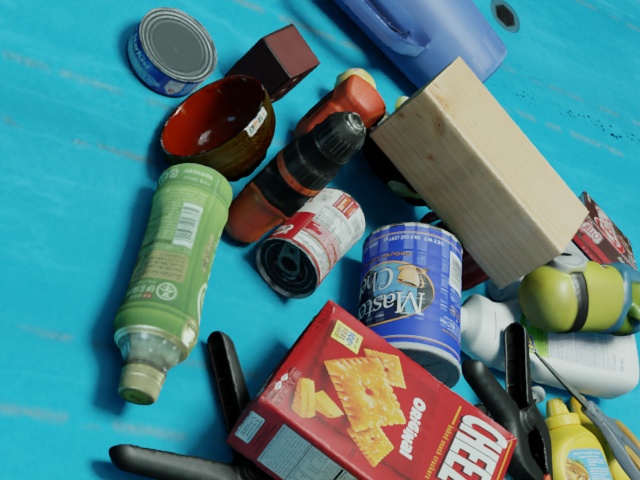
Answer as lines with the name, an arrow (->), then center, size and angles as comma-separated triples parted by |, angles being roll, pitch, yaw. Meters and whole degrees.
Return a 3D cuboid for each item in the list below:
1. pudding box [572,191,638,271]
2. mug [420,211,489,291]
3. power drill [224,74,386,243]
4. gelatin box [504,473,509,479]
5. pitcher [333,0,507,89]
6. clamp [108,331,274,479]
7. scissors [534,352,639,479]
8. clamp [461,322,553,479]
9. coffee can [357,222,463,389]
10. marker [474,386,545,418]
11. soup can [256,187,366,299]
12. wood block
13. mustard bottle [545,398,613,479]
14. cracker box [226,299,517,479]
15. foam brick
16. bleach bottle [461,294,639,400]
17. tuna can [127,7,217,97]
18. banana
pudding box -> 0.340, -0.003, 1.299 | 0.090, 0.039, 0.113 | 48, 19, -7
mug -> 0.157, 0.000, 1.152 | 0.117, 0.082, 0.093 | 22, 54, -27
power drill -> -0.001, -0.091, 1.024 | 0.057, 0.185, 0.187 | 48, 37, -7
gelatin box -> 0.151, 0.224, 1.057 | 0.073, 0.030, 0.089 | 34, 49, -20
pitcher -> 0.099, -0.268, 1.231 | 0.149, 0.145, 0.242 | -44, 100, -10
clamp -> -0.062, 0.187, 0.906 | 0.210, 0.036, 0.164 | 44, 45, -12
scissors -> 0.296, 0.198, 1.123 | 0.201, 0.016, 0.096 | 38, 24, -31
clamp -> 0.199, 0.169, 1.069 | 0.120, 0.039, 0.171 | -36, 110, -44
coffee can -> 0.087, 0.069, 1.044 | 0.102, 0.103, 0.140 | 24, 53, -26
marker -> 0.193, 0.174, 1.124 | 0.120, 0.020, 0.020 | -7, 70, -40
soup can -> -0.007, 0.001, 1.033 | 0.068, 0.069, 0.102 | 48, 46, -5
wood block -> 0.160, -0.066, 1.069 | 0.206, 0.090, 0.090 | 49, 44, -4
mustard bottle -> 0.268, 0.258, 1.107 | 0.096, 0.058, 0.191 | 9, 61, -40
cracker box -> 0.050, 0.169, 0.908 | 0.214, 0.072, 0.164 | 36, 34, 3
foam brick -> -0.050, -0.175, 1.094 | 0.052, 0.078, 0.051 | -36, 91, -42
bleach bottle -> 0.236, 0.104, 1.169 | 0.250, 0.068, 0.102 | 17, 55, -27
tuna can -> -0.147, -0.185, 1.053 | 0.086, 0.034, 0.086 | 18, 56, -29
banana -> 0.331, 0.262, 1.174 | 0.198, 0.037, 0.069 | 52, 26, -4
